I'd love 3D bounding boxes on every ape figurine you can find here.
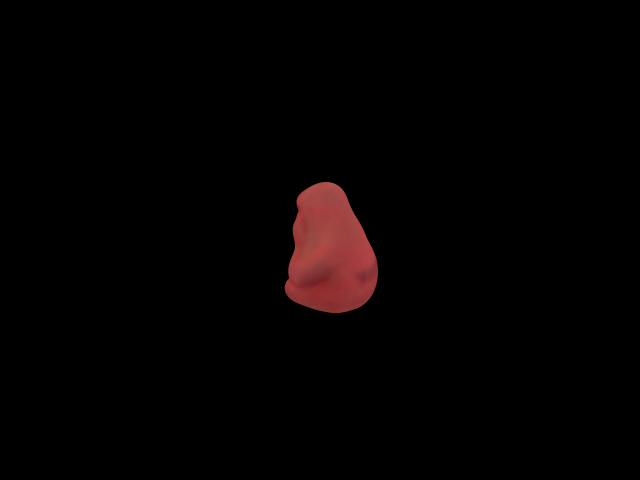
[{"bbox_3d":[0.004,0.001,0.400,0.076,0.092,0.078,19,36,29],"label":"ape figurine"}]
